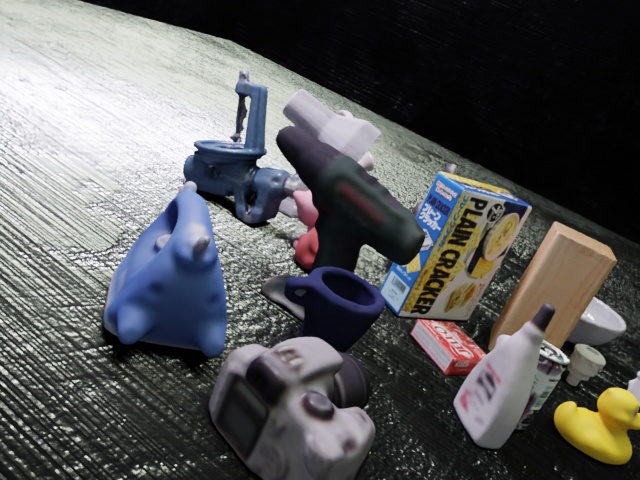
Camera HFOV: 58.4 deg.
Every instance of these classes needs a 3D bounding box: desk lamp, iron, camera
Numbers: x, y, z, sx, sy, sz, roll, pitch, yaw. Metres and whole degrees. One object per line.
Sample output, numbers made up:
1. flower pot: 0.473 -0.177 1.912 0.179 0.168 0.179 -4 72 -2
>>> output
1. desk lamp: -0.018 -0.151 1.047 0.203 0.213 0.118 25 20 3
2. iron: -0.151 0.008 0.612 0.119 0.141 0.257 15 22 -23
3. camera: -0.001 0.142 0.502 0.142 0.101 0.137 38 24 33

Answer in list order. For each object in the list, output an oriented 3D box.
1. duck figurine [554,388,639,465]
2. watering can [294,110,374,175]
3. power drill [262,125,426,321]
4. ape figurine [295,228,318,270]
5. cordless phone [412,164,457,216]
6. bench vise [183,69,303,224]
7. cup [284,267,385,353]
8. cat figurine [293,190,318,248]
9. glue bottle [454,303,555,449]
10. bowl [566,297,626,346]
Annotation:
1. duck figurine: 0.356 0.222 0.718 0.104 0.086 0.077 24 20 0
2. watering can: 0.027 -0.170 1.172 0.173 0.194 0.100 2 29 -45
3. power drill: 0.007 -0.007 0.726 0.229 0.208 0.076 30 21 17
4. ape figurine: 0.008 0.003 0.869 0.076 0.092 0.078 28 21 10
5. cordless phone: 0.247 -0.071 1.182 0.094 0.185 0.148 27 20 9
6. bench vise: -0.108 -0.152 0.943 0.207 0.220 0.121 24 20 0
7. cup: 0.004 0.089 0.649 0.118 0.095 0.091 14 22 -25
8. cat figurine: 0.010 -0.031 0.920 0.128 0.118 0.067 24 20 2
9. glue bottle: 0.209 0.142 0.630 0.037 0.173 0.078 15 22 -23
10. bowl: 0.461 0.142 1.046 0.167 0.075 0.167 21 20 -8
